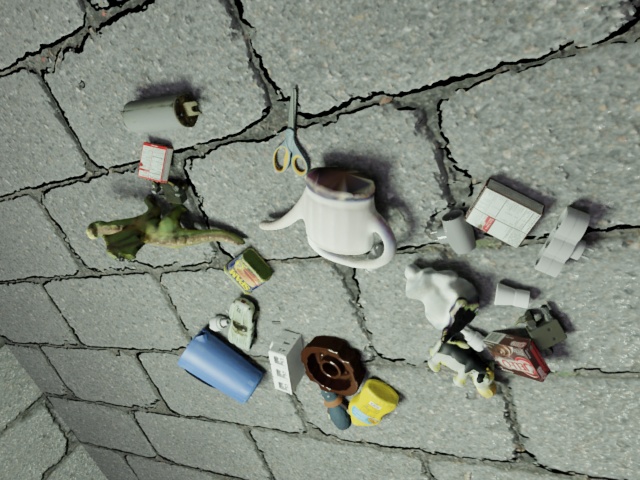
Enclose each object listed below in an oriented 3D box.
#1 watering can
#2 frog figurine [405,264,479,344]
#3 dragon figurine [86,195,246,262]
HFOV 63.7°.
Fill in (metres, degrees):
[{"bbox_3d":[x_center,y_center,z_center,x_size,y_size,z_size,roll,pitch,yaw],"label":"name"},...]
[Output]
[{"bbox_3d":[0.003,-0.055,1.095,0.349,0.106,0.219,18,127,26],"label":"watering can"},{"bbox_3d":[0.250,0.115,1.086,0.162,0.123,0.134,50,155,43],"label":"frog figurine"},{"bbox_3d":[-0.417,-0.001,1.293,0.411,0.247,0.119,13,123,25],"label":"dragon figurine"}]
